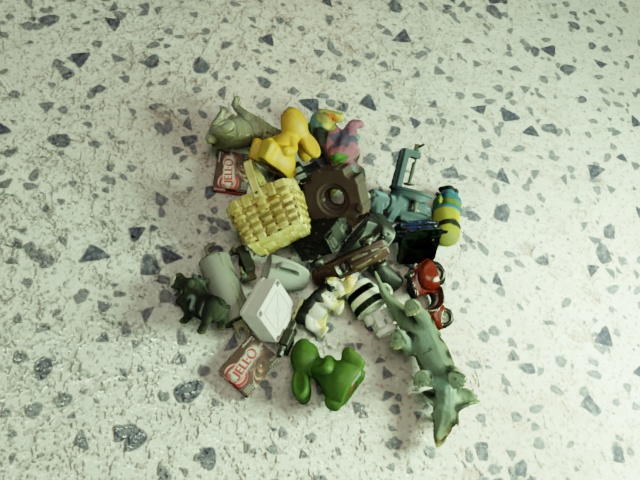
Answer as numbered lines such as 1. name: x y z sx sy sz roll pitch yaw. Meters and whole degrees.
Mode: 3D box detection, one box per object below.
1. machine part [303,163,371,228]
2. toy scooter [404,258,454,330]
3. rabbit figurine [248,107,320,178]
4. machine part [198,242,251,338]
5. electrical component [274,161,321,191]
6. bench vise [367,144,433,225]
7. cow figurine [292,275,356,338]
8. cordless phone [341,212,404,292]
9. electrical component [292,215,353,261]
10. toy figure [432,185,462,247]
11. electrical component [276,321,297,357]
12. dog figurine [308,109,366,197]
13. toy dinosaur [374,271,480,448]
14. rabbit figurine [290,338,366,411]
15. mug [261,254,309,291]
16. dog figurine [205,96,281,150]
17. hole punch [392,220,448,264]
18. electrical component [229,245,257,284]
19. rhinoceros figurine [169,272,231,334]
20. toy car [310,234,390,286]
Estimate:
1. machine part: 0.040 -0.109 1.367 0.179 0.179 0.056 38 32 7
2. toy scooter: 0.257 0.140 1.351 0.135 0.075 0.184 -6 78 -18
3. rabbit figurine: -0.078 -0.250 1.369 0.162 0.122 0.173 25 80 -19
4. machine part: -0.224 0.116 1.264 0.079 0.079 0.243 -20 72 -19
5. electrical component: -0.055 -0.171 1.444 0.119 0.047 0.075 -31 75 -23
6. bench vise: 0.211 -0.144 1.428 0.224 0.129 0.240 15 91 -13
7. cow figurine: 0.010 0.142 1.276 0.098 0.068 0.167 33 88 1
8. cordless phone: 0.157 0.035 1.351 0.184 0.146 0.089 41 20 -1
9. electrical component: -0.003 -0.004 1.333 0.115 0.134 0.058 -51 121 -46
10. toy figure: 0.343 -0.067 1.457 0.082 0.089 0.180 15 67 1
11. electrical component: -0.077 0.237 1.247 0.021 0.063 0.094 17 53 11
12. dog figurine: 0.039 -0.231 1.461 0.192 0.108 0.219 17 66 -5
13. toy dinosaur: 0.248 0.259 1.253 0.131 0.192 0.405 -25 66 8
14. rabbit figurine: -0.001 0.303 1.225 0.170 0.121 0.159 29 70 22
15. mug: -0.077 0.081 1.300 0.107 0.109 0.081 16 57 -19
16. dog figurine: -0.186 -0.265 1.422 0.190 0.121 0.172 34 67 2
17. hole punch: 0.245 -0.009 1.394 0.142 0.115 0.092 -1 39 -12
18. electrical component: -0.186 0.058 1.296 0.045 0.078 0.102 -16 70 -21
19. rhinoceros figurine: -0.279 0.135 1.216 0.073 0.112 0.191 -9 26 -43
20. toy car: 0.071 0.058 1.306 0.202 0.053 0.089 -24 100 18
